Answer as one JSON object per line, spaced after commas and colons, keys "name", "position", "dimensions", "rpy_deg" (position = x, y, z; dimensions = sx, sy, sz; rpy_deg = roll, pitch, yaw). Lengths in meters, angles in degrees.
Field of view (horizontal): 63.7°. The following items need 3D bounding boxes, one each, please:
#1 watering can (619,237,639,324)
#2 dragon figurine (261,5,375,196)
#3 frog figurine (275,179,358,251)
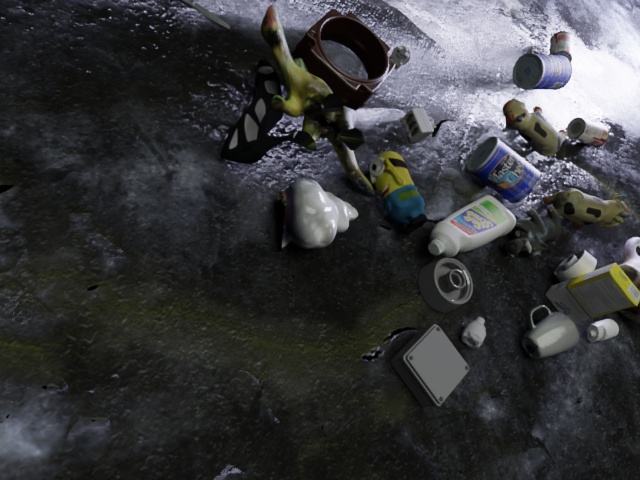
{"name": "watering can", "position": [0.865, 0.160, 1.317], "dimensions": [0.225, 0.102, 0.352], "rpy_deg": [-10, 73, -31]}
{"name": "dragon figurine", "position": [-0.004, -0.278, 1.035], "dimensions": [0.402, 0.121, 0.249], "rpy_deg": [51, 20, -45]}
{"name": "frog figurine", "position": [0.003, -0.048, 0.955], "dimensions": [0.160, 0.120, 0.140], "rpy_deg": [-2, 49, -17]}
